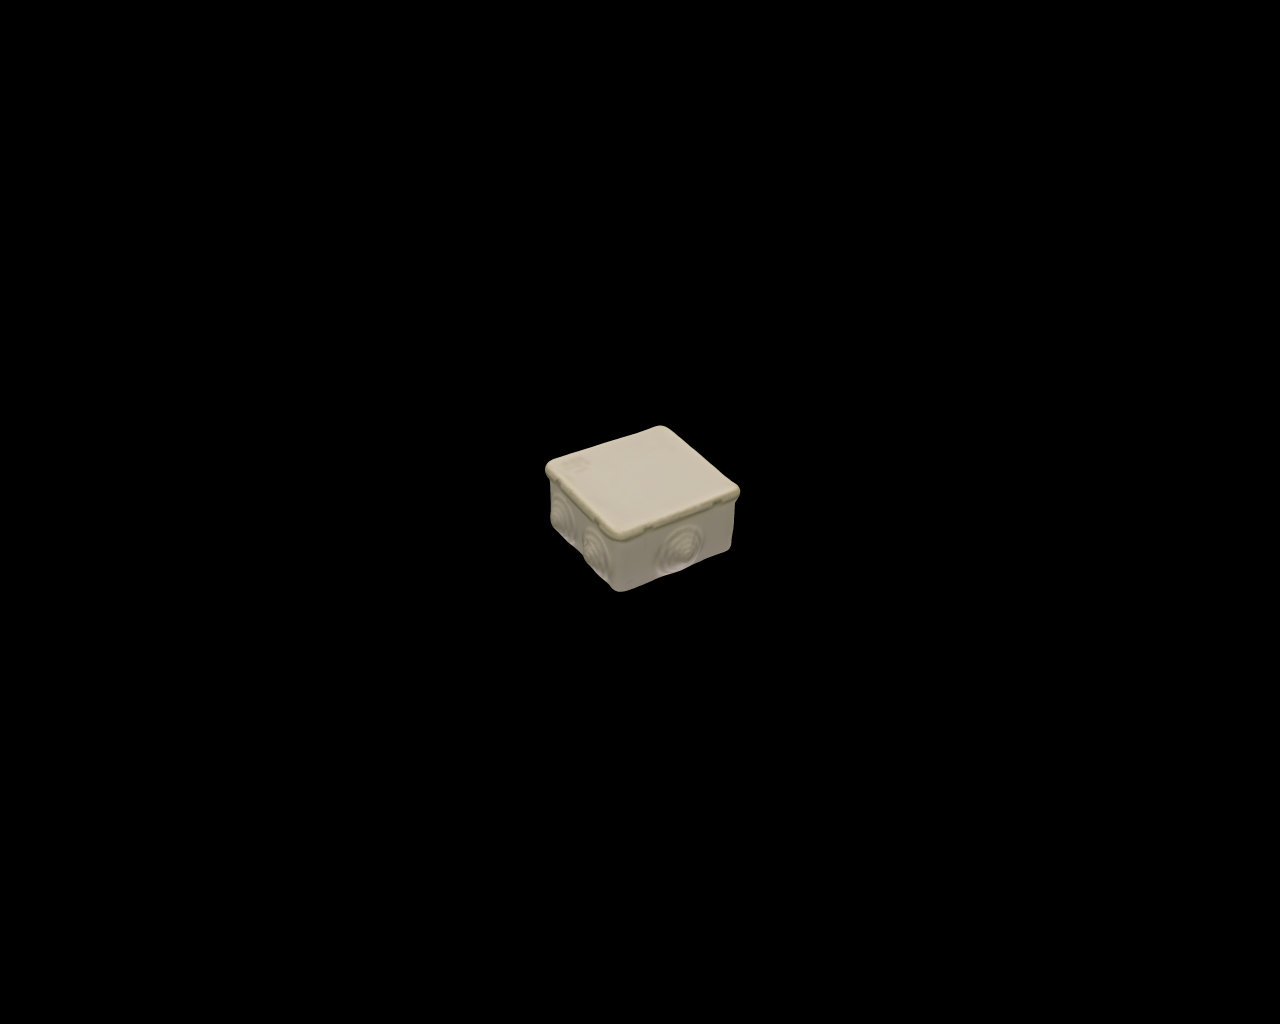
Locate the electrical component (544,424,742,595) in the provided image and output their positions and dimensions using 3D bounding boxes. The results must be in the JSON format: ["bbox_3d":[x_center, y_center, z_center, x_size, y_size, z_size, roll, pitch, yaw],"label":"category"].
[{"bbox_3d":[0.001,-0.003,0.650,0.100,0.048,0.100,-20,41,-25],"label":"electrical component"}]
